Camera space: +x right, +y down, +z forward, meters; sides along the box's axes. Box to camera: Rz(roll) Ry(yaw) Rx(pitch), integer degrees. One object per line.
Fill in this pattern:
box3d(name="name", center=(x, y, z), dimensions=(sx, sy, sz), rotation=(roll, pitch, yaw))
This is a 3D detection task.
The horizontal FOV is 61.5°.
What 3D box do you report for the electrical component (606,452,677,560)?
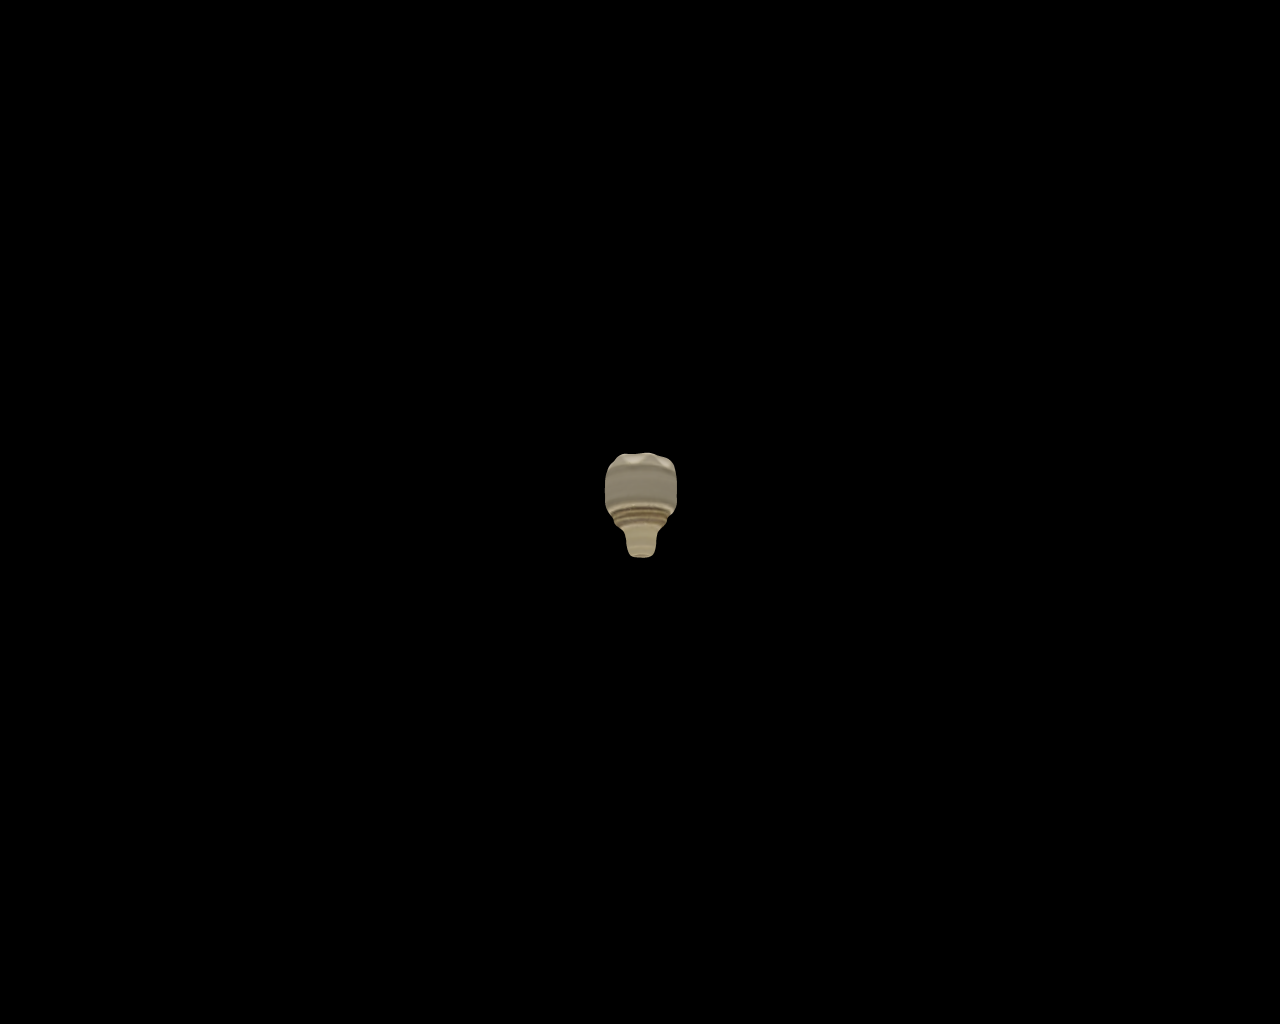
box3d(name="electrical component", center=(0.001, -0.003, 0.650), dimensions=(0.043, 0.062, 0.043), rotation=(0, -14, 0))
